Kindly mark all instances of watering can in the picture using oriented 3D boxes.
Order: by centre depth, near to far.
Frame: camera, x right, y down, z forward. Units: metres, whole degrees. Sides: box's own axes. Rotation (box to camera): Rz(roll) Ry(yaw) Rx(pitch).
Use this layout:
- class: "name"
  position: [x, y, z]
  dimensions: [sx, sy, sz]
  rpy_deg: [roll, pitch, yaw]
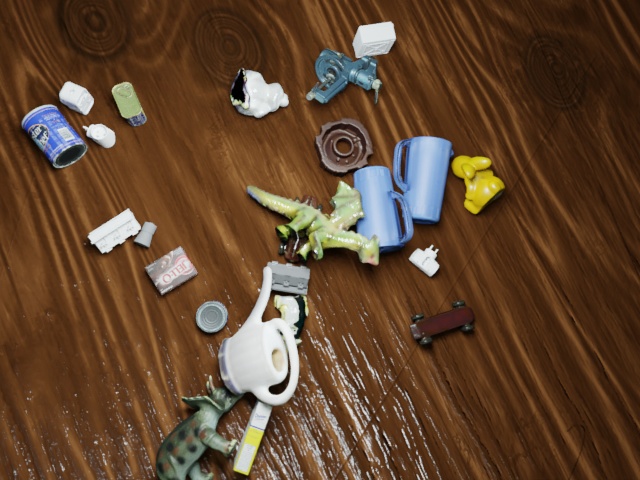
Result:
- class: "watering can"
  position: [-0.167, 0.264, 1.355]
  dimensions: [0.222, 0.103, 0.353]
  rpy_deg: [-25, 67, 22]

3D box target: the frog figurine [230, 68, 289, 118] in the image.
- class: "frog figurine"
  position: [-0.178, -0.430, 1.521]
  dimensions: [0.160, 0.121, 0.139]
  rpy_deg: [-5, 71, -44]

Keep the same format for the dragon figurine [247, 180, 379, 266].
- class: "dragon figurine"
  position: [0.004, -0.071, 1.418]
  dimensions: [0.245, 0.120, 0.415]
  rpy_deg: [-35, 70, -19]
